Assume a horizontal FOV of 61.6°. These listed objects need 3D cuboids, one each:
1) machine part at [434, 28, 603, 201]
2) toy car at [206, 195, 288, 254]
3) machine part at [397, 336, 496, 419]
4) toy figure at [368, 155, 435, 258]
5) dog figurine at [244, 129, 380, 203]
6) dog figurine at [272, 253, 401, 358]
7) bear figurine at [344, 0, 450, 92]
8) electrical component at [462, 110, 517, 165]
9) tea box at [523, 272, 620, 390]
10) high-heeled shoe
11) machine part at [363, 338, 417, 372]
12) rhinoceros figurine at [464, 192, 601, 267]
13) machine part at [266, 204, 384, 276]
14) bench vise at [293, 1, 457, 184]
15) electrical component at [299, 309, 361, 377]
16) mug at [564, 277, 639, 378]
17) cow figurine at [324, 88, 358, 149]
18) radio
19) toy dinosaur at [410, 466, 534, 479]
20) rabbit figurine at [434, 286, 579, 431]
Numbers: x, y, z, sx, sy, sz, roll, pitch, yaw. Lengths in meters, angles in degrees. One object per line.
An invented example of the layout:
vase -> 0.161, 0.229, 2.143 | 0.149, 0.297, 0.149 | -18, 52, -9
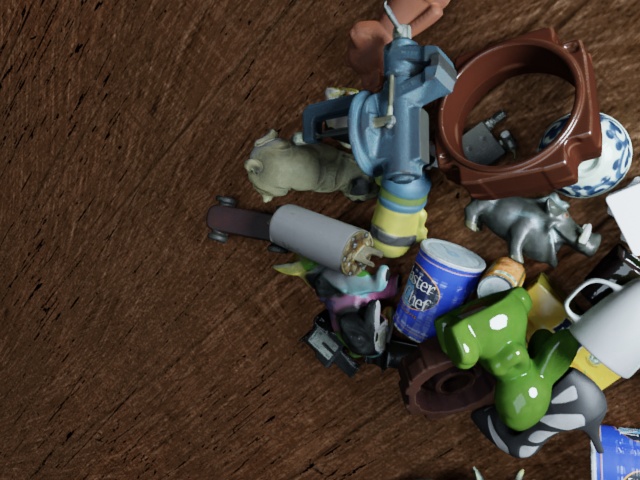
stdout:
machine part -> 0.258, -0.164, 0.717 | 0.201, 0.087, 0.201 | -9, 73, 34
toy car -> -0.126, -0.028, 1.009 | 0.202, 0.053, 0.089 | 9, 85, 24
machine part -> 0.204, 0.208, 0.831 | 0.179, 0.179, 0.056 | -47, 37, 27
toy figure -> 0.122, -0.055, 0.838 | 0.082, 0.089, 0.180 | -122, 28, -43
dog figurine -> -0.004, -0.109, 0.867 | 0.191, 0.172, 0.121 | 15, 119, 31
dog figurine -> 0.021, 0.090, 0.924 | 0.219, 0.108, 0.191 | 9, 86, 30
bear figurine -> 0.094, -0.331, 0.794 | 0.196, 0.132, 0.120 | -40, 51, 24
electrical component -> 0.244, -0.134, 0.797 | 0.102, 0.045, 0.078 | -31, 86, 22
tea box -> 0.353, 0.143, 0.791 | 0.170, 0.068, 0.098 | 45, 118, 13
high-heeled shoe -> 0.298, 0.240, 0.787 | 0.249, 0.086, 0.145 | -11, 113, 52
machine part -> 0.141, 0.193, 0.929 | 0.139, 0.039, 0.084 | 9, 100, 27
rhinoceros figurine -> 0.304, -0.023, 0.782 | 0.190, 0.073, 0.112 | 31, 100, 23
machine part -> -0.002, -0.003, 0.873 | 0.244, 0.079, 0.079 | 22, 111, 38
bench vise -> 0.063, -0.183, 0.753 | 0.241, 0.129, 0.223 | -4, 92, 33
electrical component -> 0.029, 0.191, 0.979 | 0.119, 0.048, 0.074 | 37, 115, 15
mug -> 0.353, 0.086, 0.629 | 0.110, 0.080, 0.107 | 46, 109, 20
cow figurine -> 0.084, -0.183, 0.859 | 0.168, 0.068, 0.098 | 23, 116, 25
radio -> 0.457, 0.107, 0.693 | 0.230, 0.131, 0.073 | 43, 116, 13
toy dinosaur -> 0.198, 0.475, 0.922 | 0.405, 0.131, 0.192 | -10, 84, 33
rabbit figurine -> 0.251, 0.158, 0.711 | 0.159, 0.121, 0.170 | -24, 88, -7
